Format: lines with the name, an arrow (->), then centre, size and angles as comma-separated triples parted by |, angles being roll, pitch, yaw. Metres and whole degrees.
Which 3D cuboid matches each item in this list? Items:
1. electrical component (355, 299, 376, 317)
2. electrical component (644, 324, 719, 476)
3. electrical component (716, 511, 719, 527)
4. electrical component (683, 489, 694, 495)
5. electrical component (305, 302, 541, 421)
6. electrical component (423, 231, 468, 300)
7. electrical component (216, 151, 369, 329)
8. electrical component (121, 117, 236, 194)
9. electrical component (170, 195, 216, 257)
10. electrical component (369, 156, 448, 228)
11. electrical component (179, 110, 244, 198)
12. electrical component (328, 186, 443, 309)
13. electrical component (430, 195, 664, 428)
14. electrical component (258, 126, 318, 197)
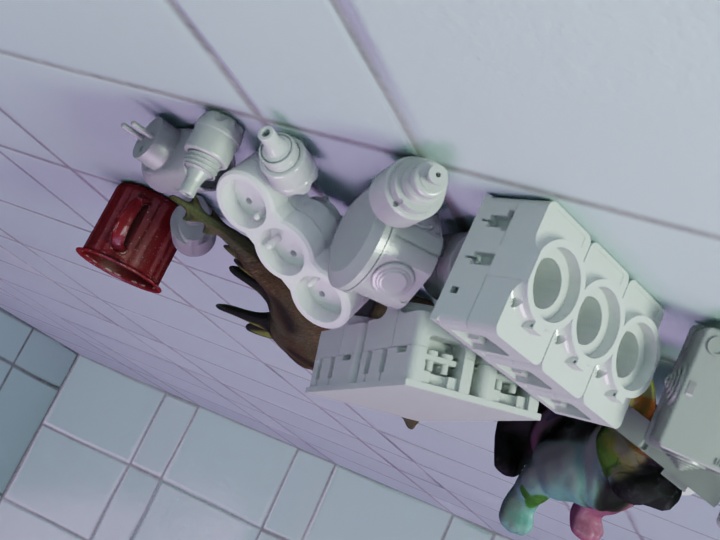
electrical component -> 0.000, 0.000, 0.848 | 0.047, 0.065, 0.077 | 28, 165, -10
electrical component -> 0.244, 0.091, 0.695 | 0.100, 0.099, 0.048 | 23, 178, 8
electrical component -> 0.325, 0.153, 0.757 | 0.109, 0.108, 0.056 | 24, 168, 6
electrical component -> 0.311, 0.187, 1.039 | 0.044, 0.044, 0.065 | 18, 159, 27
electrical component -> 0.046, 0.072, 0.809 | 0.105, 0.060, 0.186 | 17, 166, -21
electrical component -> 0.074, 0.000, 0.746 | 0.055, 0.055, 0.047 | 32, 168, -24
electrical component -> -0.038, -0.030, 0.796 | 0.138, 0.074, 0.052 | 52, 134, -5
electrical component -> -0.146, -0.090, 0.818 | 0.079, 0.043, 0.077 | 35, 163, -31
electrical component -> -0.156, -0.042, 1.006 | 0.043, 0.043, 0.081 | 26, 166, -2
electrical component -> 0.034, -0.050, 0.661 | 0.040, 0.040, 0.078 | 29, 165, -12
electrical component -> -0.108, -0.079, 0.755 | 0.035, 0.061, 0.035 | 24, 166, 6
electrical component -> 0.016, -0.016, 0.736 | 0.051, 0.080, 0.080 | 25, 167, -21
electrical component -> 0.127, 0.029, 0.687 | 0.062, 0.089, 0.150 | 9, 158, 48
electrical component -> -0.052, -0.076, 0.727 | 0.035, 0.035, 0.061 | 18, 162, 26
